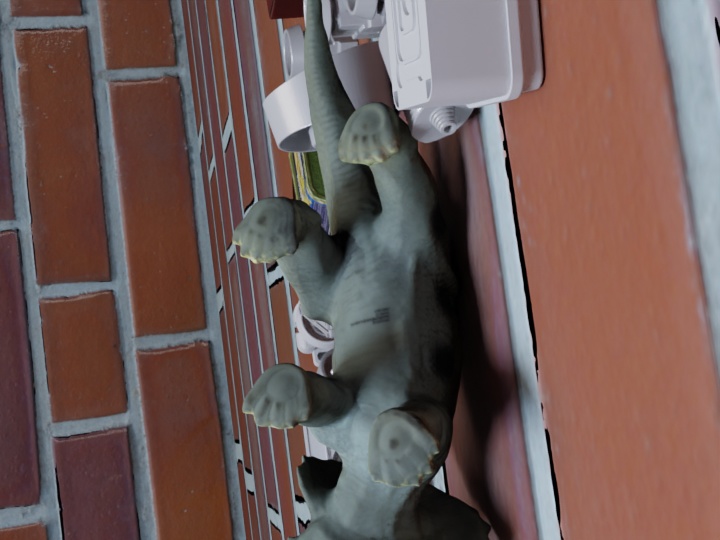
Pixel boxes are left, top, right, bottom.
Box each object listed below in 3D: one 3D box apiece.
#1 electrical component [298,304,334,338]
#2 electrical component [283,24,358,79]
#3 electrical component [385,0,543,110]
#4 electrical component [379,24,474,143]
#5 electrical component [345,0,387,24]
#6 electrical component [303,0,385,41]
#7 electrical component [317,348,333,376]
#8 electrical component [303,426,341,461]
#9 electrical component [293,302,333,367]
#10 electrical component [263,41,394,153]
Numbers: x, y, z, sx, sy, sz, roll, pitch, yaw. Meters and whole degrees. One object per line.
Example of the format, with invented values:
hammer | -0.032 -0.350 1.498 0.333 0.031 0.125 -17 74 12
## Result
electrical component | -0.012 0.016 0.915 0.096 0.061 0.061 -149 52 -66
electrical component | -0.035 -0.185 0.912 0.066 0.055 0.048 -111 18 -49
electrical component | 0.049 -0.139 0.538 0.078 0.057 0.113 -161 66 -77
electrical component | 0.041 -0.110 0.625 0.043 0.043 0.081 98 161 -50
electrical component | 0.020 -0.178 0.656 0.048 0.055 0.066 111 150 -66
electrical component | -0.011 -0.193 0.797 0.066 0.055 0.048 -178 82 -78
electrical component | -0.015 0.102 0.979 0.047 0.055 0.055 104 157 -48
electrical component | -0.003 0.160 0.911 0.063 0.079 0.121 56 -153 -84
electrical component | -0.034 0.050 1.033 0.057 0.058 0.078 120 143 -75
electrical component | -0.022 -0.126 0.796 0.099 0.099 0.064 140 116 -76
